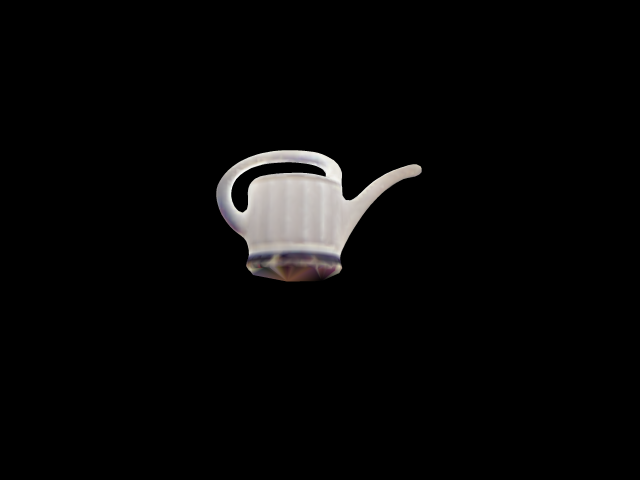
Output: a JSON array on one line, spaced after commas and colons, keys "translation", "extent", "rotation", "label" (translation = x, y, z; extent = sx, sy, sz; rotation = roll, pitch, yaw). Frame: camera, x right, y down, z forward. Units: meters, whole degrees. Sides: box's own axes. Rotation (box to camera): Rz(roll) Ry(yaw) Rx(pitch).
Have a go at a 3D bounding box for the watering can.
[{"translation": [0.003, -0.043, 0.850], "extent": [0.348, 0.227, 0.103], "rotation": [1, -15, -4], "label": "watering can"}]
